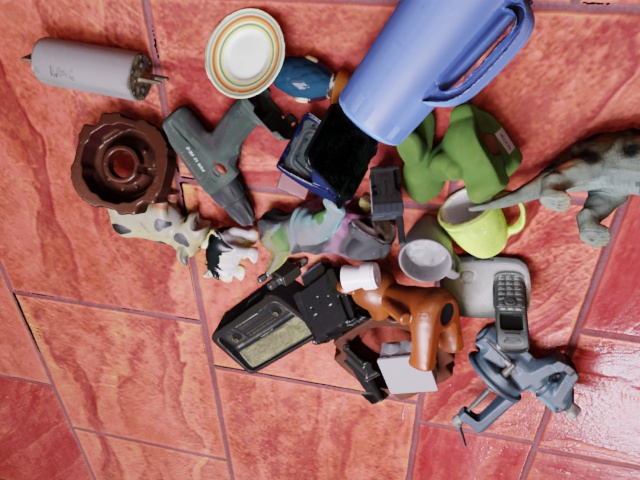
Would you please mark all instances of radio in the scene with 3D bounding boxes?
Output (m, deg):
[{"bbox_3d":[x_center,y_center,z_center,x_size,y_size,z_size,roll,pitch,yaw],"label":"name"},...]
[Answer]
[{"bbox_3d":[-0.107,0.173,1.096,0.131,0.073,0.229,43,124,-16],"label":"radio"}]

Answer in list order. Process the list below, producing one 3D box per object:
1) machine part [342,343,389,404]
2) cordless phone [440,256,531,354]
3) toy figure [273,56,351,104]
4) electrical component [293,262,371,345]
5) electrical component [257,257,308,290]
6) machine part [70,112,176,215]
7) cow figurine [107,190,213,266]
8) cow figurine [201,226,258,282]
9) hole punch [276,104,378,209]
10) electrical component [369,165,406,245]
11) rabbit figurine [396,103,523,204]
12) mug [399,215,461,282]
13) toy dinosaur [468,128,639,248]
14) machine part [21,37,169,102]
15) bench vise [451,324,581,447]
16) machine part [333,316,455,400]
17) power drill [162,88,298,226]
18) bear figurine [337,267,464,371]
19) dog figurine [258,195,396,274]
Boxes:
[{"bbox_3d":[0.086,0.255,1.001,0.084,0.039,0.138,25,148,46],"label":"machine part"},{"bbox_3d":[0.270,0.113,0.879,0.147,0.184,0.088,1,129,15],"label":"cordless phone"},{"bbox_3d":[0.010,-0.229,0.792,0.154,0.058,0.064,15,133,-1],"label":"toy figure"},{"bbox_3d":[0.016,0.110,0.991,0.115,0.058,0.134,-38,64,30],"label":"electrical component"},{"bbox_3d":[-0.069,0.058,1.011,0.063,0.094,0.021,25,143,48],"label":"electrical component"},{"bbox_3d":[-0.333,-0.129,0.919,0.179,0.056,0.179,1,94,7],"label":"machine part"},{"bbox_3d":[-0.295,-0.027,1.004,0.195,0.085,0.127,8,120,7],"label":"cow figurine"},{"bbox_3d":[-0.179,0.032,0.992,0.098,0.068,0.167,11,149,-23],"label":"cow figurine"},{"bbox_3d":[0.010,-0.126,0.802,0.092,0.142,0.115,0,148,49],"label":"hole punch"},{"bbox_3d":[0.103,-0.050,0.826,0.048,0.075,0.119,-4,88,4],"label":"electrical component"},{"bbox_3d":[0.179,-0.113,0.793,0.159,0.121,0.170,47,138,-13],"label":"rabbit figurine"},{"bbox_3d":[0.186,0.011,0.878,0.109,0.107,0.080,28,126,-6],"label":"mug"},{"bbox_3d":[0.424,-0.091,0.722,0.405,0.192,0.131,11,141,26],"label":"toy dinosaur"},{"bbox_3d":[-0.361,-0.271,0.853,0.243,0.079,0.079,12,126,7],"label":"machine part"},{"bbox_3d":[0.350,0.282,1.002,0.223,0.129,0.240,38,108,-2],"label":"bench vise"},{"bbox_3d":[0.145,0.202,1.038,0.201,0.087,0.201,40,125,-15],"label":"machine part"},{"bbox_3d":[-0.132,-0.147,0.883,0.207,0.086,0.232,-28,110,38],"label":"power drill"},{"bbox_3d":[0.129,0.119,0.898,0.196,0.120,0.131,9,110,43],"label":"bear figurine"},{"bbox_3d":[-0.002,-0.003,0.927,0.191,0.108,0.219,39,130,-16],"label":"dog figurine"}]
